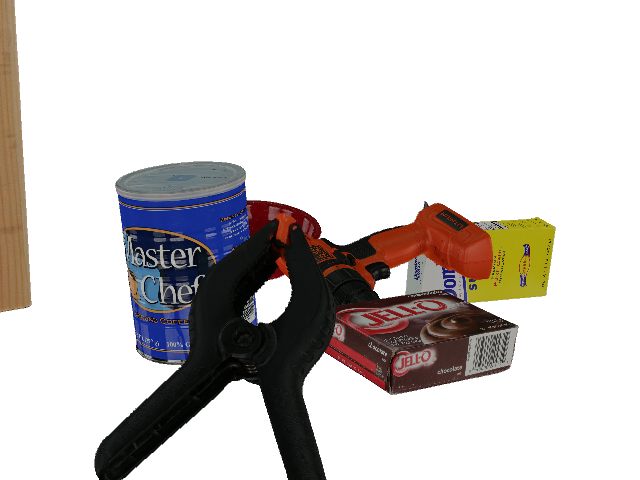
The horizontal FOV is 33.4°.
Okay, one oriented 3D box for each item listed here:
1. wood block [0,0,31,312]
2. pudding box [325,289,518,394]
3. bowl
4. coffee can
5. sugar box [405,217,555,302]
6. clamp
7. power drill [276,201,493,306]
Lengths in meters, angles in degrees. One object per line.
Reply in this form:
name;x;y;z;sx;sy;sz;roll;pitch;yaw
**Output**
wood block;-0.222;-0.065;0.600;0.090;0.206;0.090;-9;27;-27
pudding box;0.069;0.070;0.765;0.113;0.039;0.090;-5;18;-32
bowl;-0.081;0.006;1.321;0.162;0.055;0.162;4;25;-2
coffee can;-0.105;0.016;0.859;0.103;0.140;0.103;-4;17;1
sugar box;0.191;0.025;1.274;0.176;0.093;0.048;-5;20;-24
clamp;-0.029;0.067;0.555;0.120;0.171;0.039;20;-25;12
power drill;0.070;0.026;1.034;0.187;0.057;0.185;-14;29;-23
